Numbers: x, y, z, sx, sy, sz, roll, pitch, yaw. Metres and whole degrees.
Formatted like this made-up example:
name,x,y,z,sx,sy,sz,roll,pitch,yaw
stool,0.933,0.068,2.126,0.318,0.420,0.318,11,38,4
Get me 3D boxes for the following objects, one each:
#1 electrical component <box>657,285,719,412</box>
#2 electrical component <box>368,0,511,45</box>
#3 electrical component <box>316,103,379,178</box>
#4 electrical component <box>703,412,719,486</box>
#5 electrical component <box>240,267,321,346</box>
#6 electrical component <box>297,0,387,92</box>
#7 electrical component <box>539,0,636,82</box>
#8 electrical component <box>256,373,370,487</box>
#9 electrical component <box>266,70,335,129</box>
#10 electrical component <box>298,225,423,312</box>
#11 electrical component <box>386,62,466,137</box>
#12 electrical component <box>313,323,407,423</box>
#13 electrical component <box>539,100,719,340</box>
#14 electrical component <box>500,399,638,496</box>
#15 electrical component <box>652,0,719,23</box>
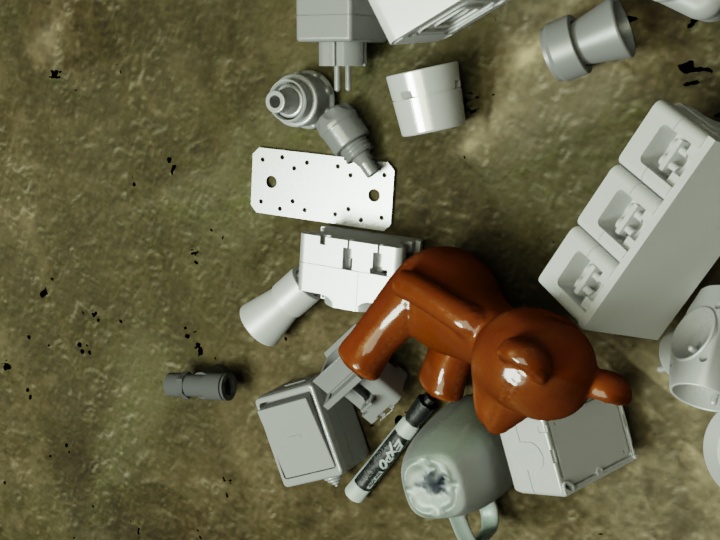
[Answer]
name,x,y,z,sx,sy,sz,roll,pitch,yaw
electrical component,0.237,0.057,0.754,0.044,0.077,0.079,30,159,-16
electrical component,0.057,-0.205,0.765,0.078,0.113,0.057,-26,90,28
electrical component,-0.007,-0.101,0.861,0.035,0.035,0.061,-37,86,27
electrical component,0.284,0.121,0.749,0.080,0.051,0.080,5,102,26
electrical component,-0.064,0.028,0.912,0.065,0.044,0.044,-41,81,22
electrical component,-0.013,-0.177,0.832,0.047,0.066,0.076,5,102,26
electrical component,0.161,-0.162,0.760,0.055,0.045,0.045,-18,91,28
electrical component,-0.039,0.140,0.908,0.062,0.061,0.096,-19,91,28
electrical component,-0.053,-0.136,0.861,0.048,0.062,0.048,5,102,26
electrical component,0.000,0.000,0.868,0.089,0.050,0.055,10,104,24
electrical component,0.052,-0.129,0.816,0.055,0.055,0.047,-8,100,27
electrical component,0.003,0.086,0.874,0.064,0.081,0.042,42,117,-11
electrical component,0.201,-0.033,0.734,0.061,0.089,0.150,51,121,41
electrical component,0.155,0.122,0.798,0.061,0.096,0.061,-11,95,56
electrical component,0.208,-0.207,0.720,0.095,0.059,0.053,32,112,18
